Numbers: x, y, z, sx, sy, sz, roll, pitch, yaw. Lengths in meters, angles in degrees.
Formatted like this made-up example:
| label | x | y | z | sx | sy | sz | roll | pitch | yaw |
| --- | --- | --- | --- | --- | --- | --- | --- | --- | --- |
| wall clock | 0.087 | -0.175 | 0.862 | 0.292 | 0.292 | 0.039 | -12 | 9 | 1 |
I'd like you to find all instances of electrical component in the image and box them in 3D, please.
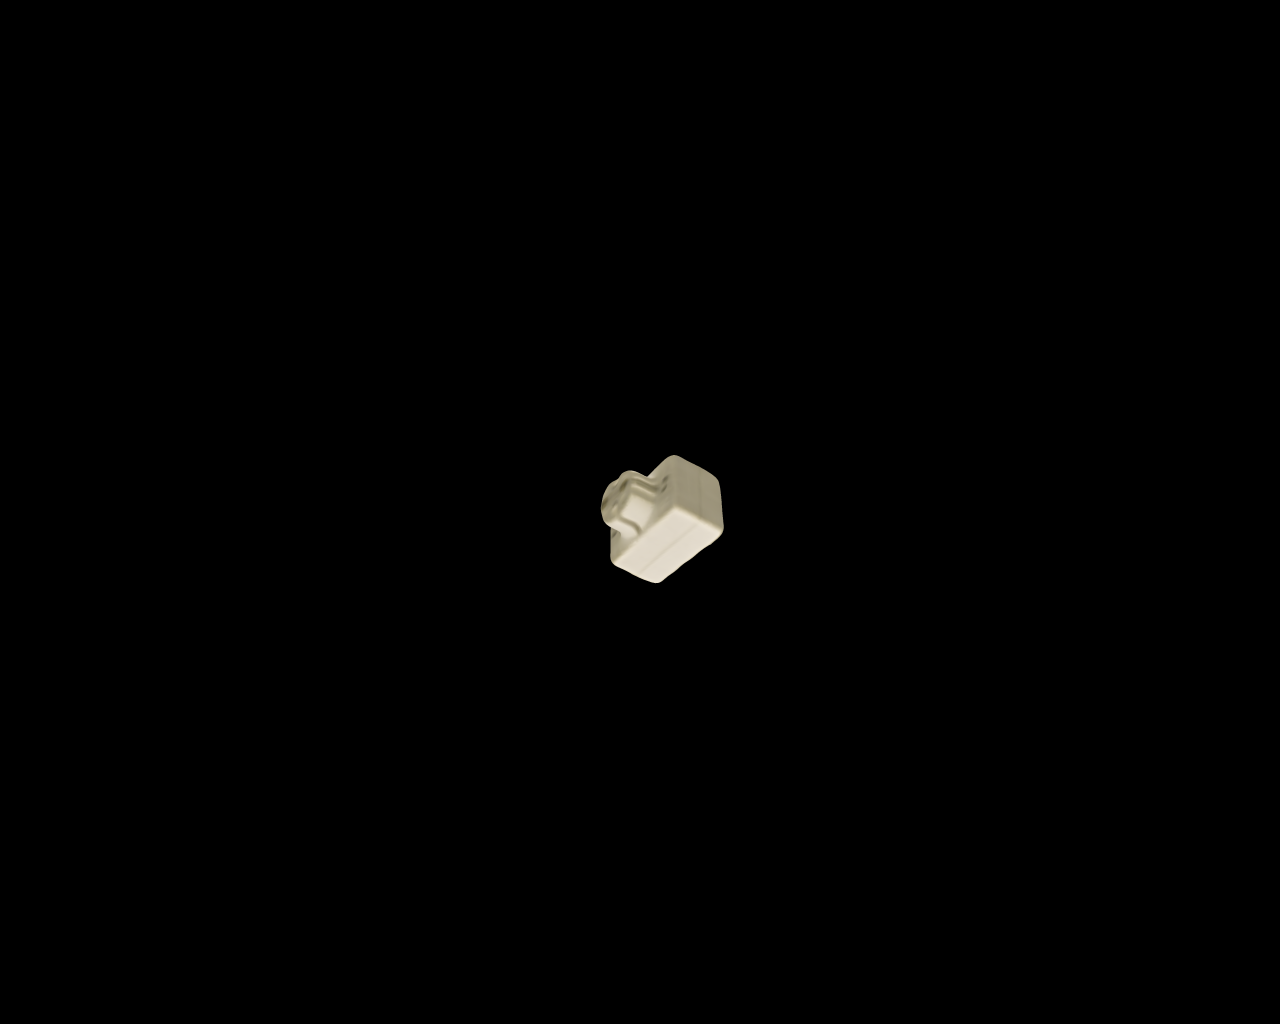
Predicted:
| label | x | y | z | sx | sy | sz | roll | pitch | yaw |
| --- | --- | --- | --- | --- | --- | --- | --- | --- | --- |
| electrical component | 0.001 | -0.003 | 0.650 | 0.077 | 0.047 | 0.065 | 27 | -49 | -26 |
